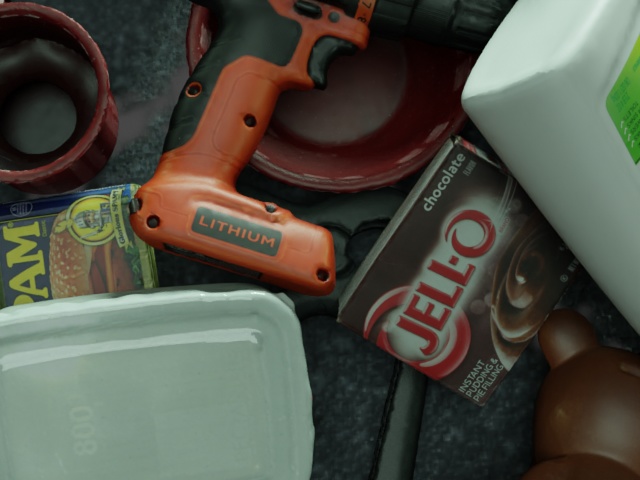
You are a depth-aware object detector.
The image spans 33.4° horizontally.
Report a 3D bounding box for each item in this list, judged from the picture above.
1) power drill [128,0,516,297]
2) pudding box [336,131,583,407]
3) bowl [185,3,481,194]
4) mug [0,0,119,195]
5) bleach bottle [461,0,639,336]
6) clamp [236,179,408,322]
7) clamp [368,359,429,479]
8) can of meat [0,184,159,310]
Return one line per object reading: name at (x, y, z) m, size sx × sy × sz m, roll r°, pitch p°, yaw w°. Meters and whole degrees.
power drill at (-0.006, -0.070, 0.535) m, size 0.184 × 0.057 × 0.187 m, roll 16°, pitch 80°, yaw -1°
pudding box at (0.074, 0.016, 0.545) m, size 0.090 × 0.039 × 0.113 m, roll 31°, pitch 102°, yaw -8°
bowl at (0.008, -0.101, 0.595) m, size 0.162 × 0.055 × 0.162 m, roll 0°, pitch 83°, yaw -2°
mug at (-0.158, -0.080, 0.572) m, size 0.093 × 0.081 × 0.117 m, roll -22°, pitch 85°, yaw -5°
bleach bottle at (0.169, -0.005, 0.505) m, size 0.250 × 0.068 × 0.102 m, roll 49°, pitch 55°, yaw -22°
clamp at (-0.004, 0.001, 0.591) m, size 0.171 × 0.039 × 0.120 m, roll -14°, pitch 86°, yaw -11°
clamp at (0.027, 0.153, 0.574) m, size 0.164 × 0.036 × 0.210 m, roll -30°, pitch 82°, yaw -5°
can of meat at (-0.130, 0.024, 0.574) m, size 0.084 × 0.057 × 0.102 m, roll -9°, pitch 84°, yaw -6°
